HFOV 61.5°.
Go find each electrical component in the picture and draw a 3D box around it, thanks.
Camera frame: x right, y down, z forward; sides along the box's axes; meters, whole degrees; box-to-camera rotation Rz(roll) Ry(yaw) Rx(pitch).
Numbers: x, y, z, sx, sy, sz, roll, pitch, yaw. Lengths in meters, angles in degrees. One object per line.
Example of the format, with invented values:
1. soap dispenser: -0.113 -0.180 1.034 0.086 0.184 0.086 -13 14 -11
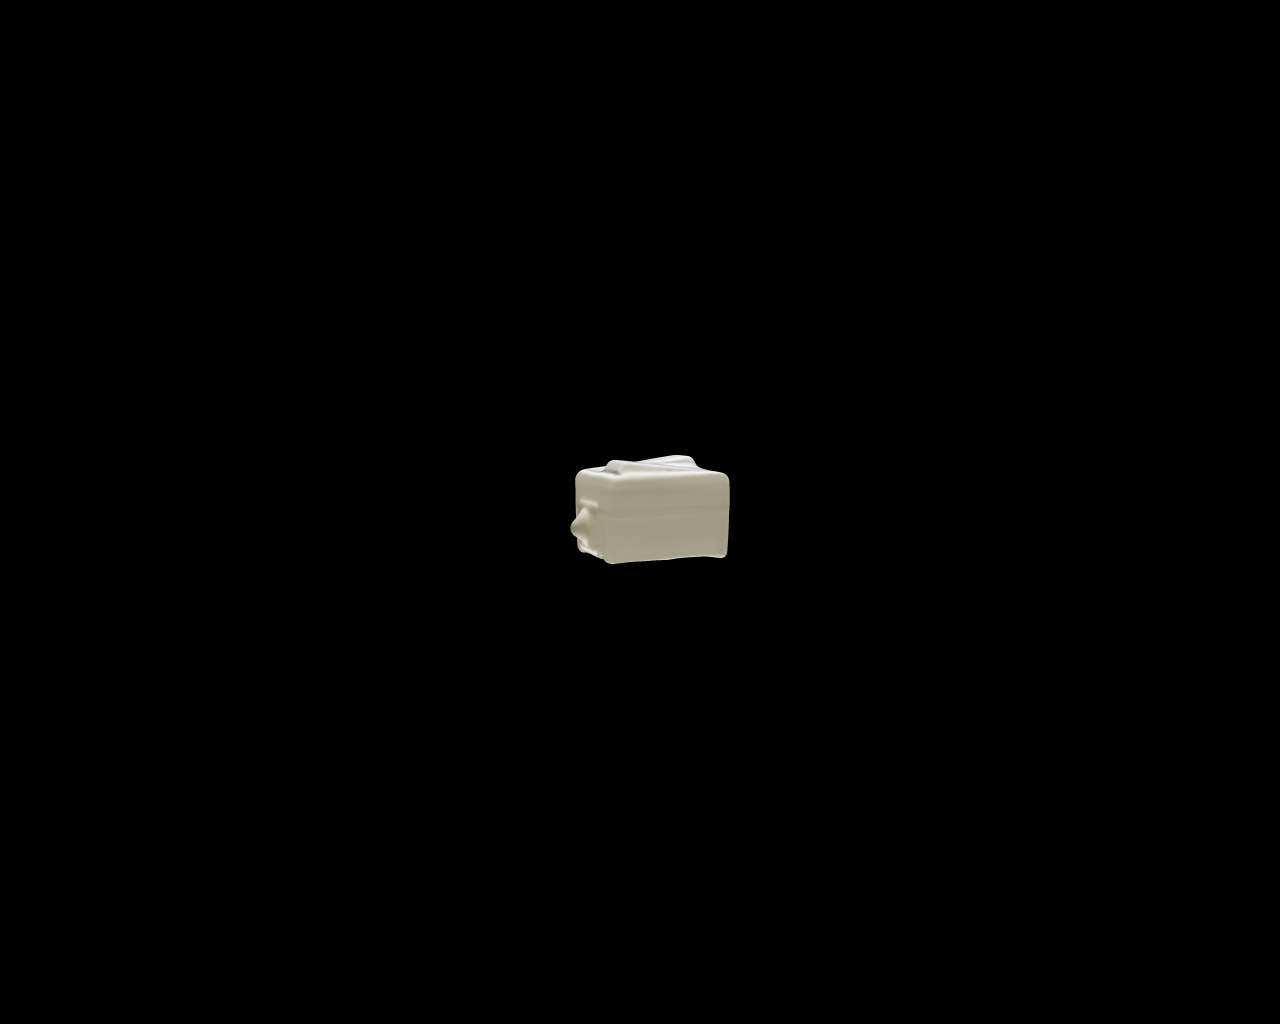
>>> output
1. electrical component: 0.001 -0.003 0.650 0.096 0.061 0.062 -3 8 -22
